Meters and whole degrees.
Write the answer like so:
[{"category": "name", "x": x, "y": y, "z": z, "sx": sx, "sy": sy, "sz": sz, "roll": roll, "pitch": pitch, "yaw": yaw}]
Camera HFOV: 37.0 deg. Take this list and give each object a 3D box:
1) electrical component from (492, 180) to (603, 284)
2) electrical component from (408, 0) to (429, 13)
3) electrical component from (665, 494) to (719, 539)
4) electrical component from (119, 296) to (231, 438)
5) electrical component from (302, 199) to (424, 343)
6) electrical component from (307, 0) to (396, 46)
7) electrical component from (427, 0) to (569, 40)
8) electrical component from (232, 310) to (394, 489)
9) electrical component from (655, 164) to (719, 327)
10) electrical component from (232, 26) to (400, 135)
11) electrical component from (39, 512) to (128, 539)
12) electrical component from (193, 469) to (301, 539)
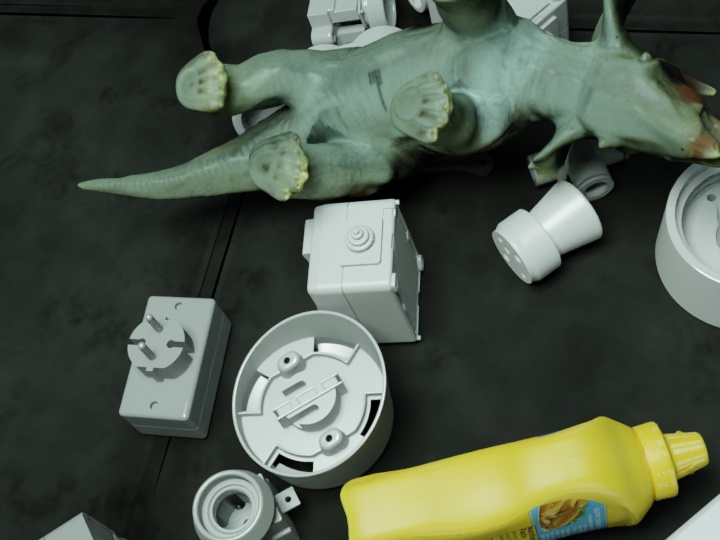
[{"category": "electrical component", "x": 0.118, "y": -0.024, "z": 0.680, "sx": 0.055, "sy": 0.045, "sz": 0.045, "roll": -35, "pitch": 60, "yaw": -6}, {"category": "electrical component", "x": 0.055, "y": -0.227, "z": 0.800, "sx": 0.047, "sy": 0.055, "sz": 0.055, "roll": -27, "pitch": 59, "yaw": -6}, {"category": "electrical component", "x": 0.188, "y": 0.171, "z": 0.556, "sx": 0.083, "sy": 0.047, "sz": 0.075, "roll": -37, "pitch": 60, "yaw": -8}, {"category": "electrical component", "x": -0.122, "y": 0.054, "z": 0.678, "sx": 0.047, "sy": 0.075, "sz": 0.083, "roll": 2, "pitch": 63, "yaw": 15}, {"category": "electrical component", "x": 0.000, "y": 0.000, "z": 0.666, "sx": 0.061, "sy": 0.096, "sz": 0.061, "roll": -4, "pitch": 62, "yaw": 14}, {"category": "electrical component", "x": -0.005, "y": -0.194, "z": 0.801, "sx": 0.055, "sy": 0.048, "sz": 0.066, "roll": -4, "pitch": 54, "yaw": 16}, {"category": "electrical component", "x": 0.102, "y": -0.171, "z": 0.753, "sx": 0.062, "sy": 0.061, "sz": 0.096, "roll": -41, "pitch": 61, "yaw": -10}, {"category": "electrical component", "x": -0.027, "y": 0.080, "z": 0.648, "sx": 0.099, "sy": 0.064, "sz": 0.099, "roll": -6, "pitch": 61, "yaw": 10}, {"category": "electrical component", "x": 0.233, "y": -0.024, "z": 0.643, "sx": 0.108, "sy": 0.060, "sz": 0.108, "roll": -6, "pitch": 61, "yaw": 11}, {"category": "electrical component", "x": -0.025, "y": -0.138, "z": 0.774, "sx": 0.138, "sy": 0.052, "sz": 0.073, "roll": -16, "pitch": 34, "yaw": 5}, {"category": "electrical component", "x": -0.109, "y": 0.227, "z": 0.564, "sx": 0.060, "sy": 0.105, "sz": 0.186, "roll": -32, "pitch": 60, "yaw": -5}, {"category": "electrical component", "x": -0.069, "y": 0.145, "z": 0.628, "sx": 0.066, "sy": 0.055, "sz": 0.048, "roll": -29, "pitch": 59, "yaw": -3}]
